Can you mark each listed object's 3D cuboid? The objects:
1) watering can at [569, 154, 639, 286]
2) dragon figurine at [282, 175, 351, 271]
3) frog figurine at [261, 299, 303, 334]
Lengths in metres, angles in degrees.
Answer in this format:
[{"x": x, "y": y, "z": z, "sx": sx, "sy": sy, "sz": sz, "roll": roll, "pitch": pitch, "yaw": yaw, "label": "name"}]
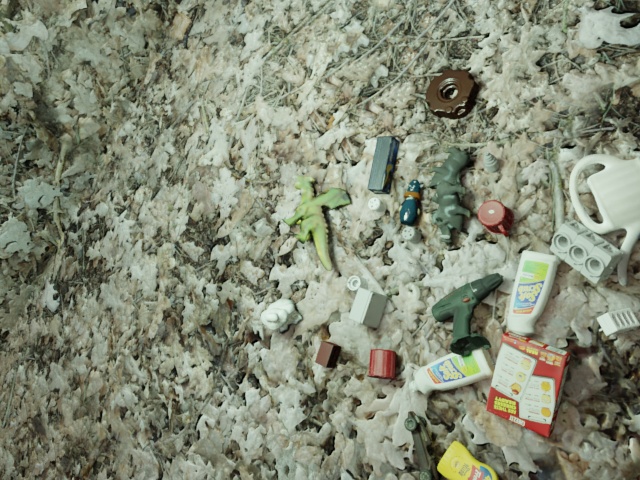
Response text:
[{"x": 0.795, "y": -0.076, "z": 1.326, "sx": 0.222, "sy": 0.104, "sz": 0.352, "roll": -26, "pitch": 73, "yaw": 28, "label": "watering can"}, {"x": 0.006, "y": -0.094, "z": 1.869, "sx": 0.242, "sy": 0.120, "sz": 0.417, "roll": -44, "pitch": 56, "yaw": 5, "label": "dragon figurine"}, {"x": -0.154, "y": 0.262, "z": 1.813, "sx": 0.136, "sy": 0.158, "sz": 0.125, "roll": -18, "pitch": 64, "yaw": 29, "label": "frog figurine"}]
